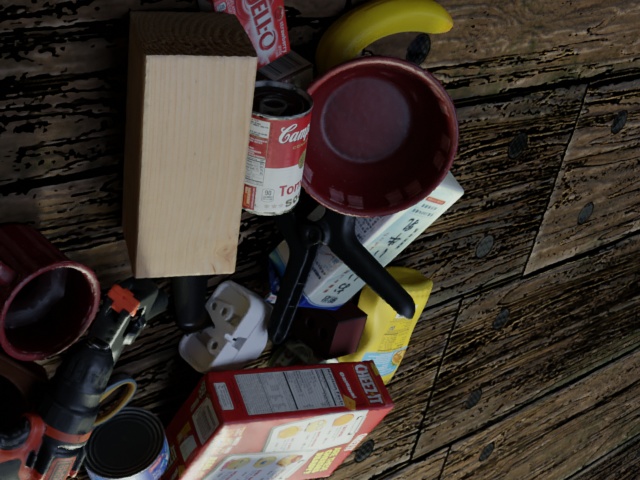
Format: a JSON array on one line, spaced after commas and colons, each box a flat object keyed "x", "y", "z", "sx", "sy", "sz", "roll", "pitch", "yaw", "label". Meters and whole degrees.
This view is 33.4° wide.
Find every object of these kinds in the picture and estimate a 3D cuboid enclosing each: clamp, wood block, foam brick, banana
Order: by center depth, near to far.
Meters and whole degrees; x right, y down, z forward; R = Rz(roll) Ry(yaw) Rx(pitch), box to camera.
[{"x": -0.114, "y": -0.079, "z": 0.898, "sx": 0.090, "sy": 0.090, "sz": 0.206, "roll": -3, "pitch": 125, "yaw": -17, "label": "wood block"}, {"x": -0.182, "y": 0.082, "z": 0.956, "sx": 0.120, "sy": 0.039, "sz": 0.171, "roll": -59, "pitch": 176, "yaw": -12, "label": "clamp"}, {"x": 0.060, "y": -0.208, "z": 1.060, "sx": 0.197, "sy": 0.037, "sz": 0.070, "roll": -32, "pitch": 139, "yaw": -29, "label": "banana"}, {"x": -0.007, "y": 0.001, "z": 1.074, "sx": 0.165, "sy": 0.210, "sz": 0.036, "roll": -21, "pitch": 175, "yaw": 26, "label": "clamp"}, {"x": 0.006, "y": 0.091, "z": 1.211, "sx": 0.051, "sy": 0.078, "sz": 0.053, "roll": -9, "pitch": 123, "yaw": -44, "label": "foam brick"}]

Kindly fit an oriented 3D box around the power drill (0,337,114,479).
[{"x": -0.258, "y": 0.156, "z": 0.828, "sx": 0.187, "sy": 0.057, "sz": 0.184, "roll": 8, "pitch": 112, "yaw": -51, "label": "power drill"}]

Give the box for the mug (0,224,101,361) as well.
[{"x": -0.246, "y": 0.034, "z": 0.867, "sx": 0.093, "sy": 0.082, "sz": 0.117, "roll": -50, "pitch": 145, "yaw": -6, "label": "mug"}]

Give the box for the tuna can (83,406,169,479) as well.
[{"x": -0.195, "y": 0.211, "z": 1.070, "sx": 0.086, "sy": 0.086, "sz": 0.034, "roll": -35, "pitch": 141, "yaw": -25, "label": "tuna can"}]

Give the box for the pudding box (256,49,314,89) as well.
[{"x": -0.055, "y": -0.114, "z": 1.004, "sx": 0.113, "sy": 0.039, "sz": 0.090, "roll": -31, "pitch": 139, "yaw": -26, "label": "pudding box"}]

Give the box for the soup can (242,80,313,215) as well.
[{"x": -0.046, "y": -0.081, "z": 0.949, "sx": 0.068, "sy": 0.069, "sz": 0.102, "roll": -22, "pitch": 134, "yaw": -38, "label": "soup can"}]

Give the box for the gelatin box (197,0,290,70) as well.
[{"x": -0.066, "y": -0.191, "z": 0.935, "sx": 0.073, "sy": 0.030, "sz": 0.089, "roll": -34, "pitch": 140, "yaw": -26, "label": "gelatin box"}]

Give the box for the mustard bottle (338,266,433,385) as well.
[{"x": 0.070, "y": 0.127, "z": 1.330, "sx": 0.096, "sy": 0.058, "sz": 0.192, "roll": -4, "pitch": 122, "yaw": -46, "label": "mustard bottle"}]

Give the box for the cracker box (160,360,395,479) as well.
[{"x": -0.053, "y": 0.202, "z": 1.160, "sx": 0.213, "sy": 0.072, "sz": 0.164, "roll": 0, "pitch": 142, "yaw": -34, "label": "cracker box"}]

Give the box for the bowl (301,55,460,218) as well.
[{"x": 0.047, "y": -0.104, "z": 1.009, "sx": 0.162, "sy": 0.055, "sz": 0.162, "roll": -2, "pitch": 117, "yaw": -4, "label": "bowl"}]

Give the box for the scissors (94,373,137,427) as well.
[{"x": -0.260, "y": 0.175, "z": 1.018, "sx": 0.201, "sy": 0.016, "sz": 0.096, "roll": -32, "pitch": 136, "yaw": -34, "label": "scissors"}]
